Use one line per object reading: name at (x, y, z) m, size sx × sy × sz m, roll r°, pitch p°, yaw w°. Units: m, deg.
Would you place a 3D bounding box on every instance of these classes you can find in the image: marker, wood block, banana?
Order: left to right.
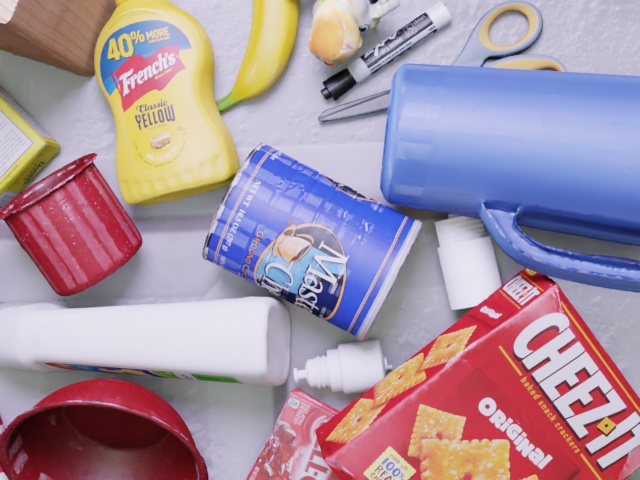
wood block at (-0.222, -0.191, 0.790) m, size 0.091 × 0.206 × 0.090 m, roll 18°, pitch 90°, yaw 3°
banana at (-0.050, -0.201, 0.864) m, size 0.069 × 0.037 × 0.198 m, roll 3°, pitch 89°, yaw 3°
marker at (0.052, -0.152, 0.866) m, size 0.121 × 0.020 × 0.020 m, roll -34°, pitch 87°, yaw 2°

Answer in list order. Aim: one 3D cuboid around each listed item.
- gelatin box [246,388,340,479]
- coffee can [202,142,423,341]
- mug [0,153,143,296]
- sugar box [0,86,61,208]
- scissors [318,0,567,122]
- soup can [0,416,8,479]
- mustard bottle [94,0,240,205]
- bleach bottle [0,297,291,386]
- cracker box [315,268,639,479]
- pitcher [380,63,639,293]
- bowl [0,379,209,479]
gelatin box at (-0.009, 0.174, 0.857) m, size 0.073 × 0.030 × 0.089 m, roll 27°, pitch 91°, yaw 4°
coffee can at (-0.005, 0.001, 0.824) m, size 0.140 × 0.103 × 0.103 m, roll 27°, pitch 90°, yaw 4°
mug at (-0.202, -0.007, 0.845) m, size 0.117 × 0.093 × 0.081 m, roll -17°, pitch 112°, yaw 40°
sugar box at (-0.308, -0.106, 0.874) m, size 0.093 × 0.048 × 0.176 m, roll -45°, pitch 84°, yaw 4°
scissors at (0.099, -0.144, 0.864) m, size 0.202 × 0.016 × 0.096 m, roll 0°, pitch 89°, yaw 3°
soup can at (-0.275, 0.191, 0.854) m, size 0.068 × 0.068 × 0.102 m, roll -21°, pitch 88°, yaw 3°
mustard bottle at (-0.130, -0.129, 0.856) m, size 0.096 × 0.058 × 0.191 m, roll -13°, pitch 87°, yaw 15°
bleach bottle at (-0.155, 0.079, 0.844) m, size 0.251 × 0.102 × 0.068 m, roll 0°, pitch 80°, yaw 10°
cracker box at (0.130, 0.150, 0.809) m, size 0.214 × 0.072 × 0.164 m, roll -37°, pitch 104°, yaw 3°
pitcher at (0.169, -0.058, 0.796) m, size 0.243 × 0.149 × 0.145 m, roll 7°, pitch 108°, yaw 5°
bowl at (-0.163, 0.158, 0.831) m, size 0.162 × 0.055 × 0.162 m, roll 3°, pitch 132°, yaw 3°
